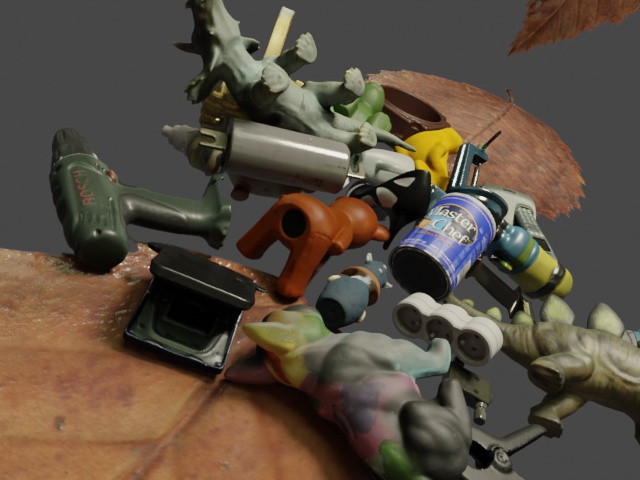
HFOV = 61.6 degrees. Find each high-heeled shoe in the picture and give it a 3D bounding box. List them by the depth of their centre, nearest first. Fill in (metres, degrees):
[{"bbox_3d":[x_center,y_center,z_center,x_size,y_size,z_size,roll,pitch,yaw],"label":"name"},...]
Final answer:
[{"bbox_3d":[0.106,-0.089,0.871,0.086,0.145,0.249,11,27,-20],"label":"high-heeled shoe"}]

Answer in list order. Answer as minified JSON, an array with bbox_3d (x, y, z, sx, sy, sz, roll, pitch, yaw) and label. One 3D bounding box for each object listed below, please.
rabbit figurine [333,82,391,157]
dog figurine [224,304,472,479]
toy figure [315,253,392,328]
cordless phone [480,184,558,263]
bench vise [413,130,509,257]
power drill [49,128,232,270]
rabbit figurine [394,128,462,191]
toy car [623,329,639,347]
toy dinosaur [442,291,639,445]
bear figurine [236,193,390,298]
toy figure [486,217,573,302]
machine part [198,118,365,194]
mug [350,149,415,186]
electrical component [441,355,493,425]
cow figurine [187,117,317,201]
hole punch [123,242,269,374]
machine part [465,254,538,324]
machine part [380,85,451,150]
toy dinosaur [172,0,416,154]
[{"bbox_3d":[0.084,-0.240,1.081,0.121,0.159,0.170,30,51,1],"label":"rabbit figurine"},{"bbox_3d":[0.019,0.148,0.525,0.219,0.108,0.192,14,37,-12],"label":"dog figurine"},{"bbox_3d":[0.045,0.065,0.704,0.058,0.064,0.154,-3,14,28],"label":"toy figure"},{"bbox_3d":[0.370,-0.016,1.036,0.146,0.088,0.184,13,39,-21],"label":"cordless phone"},{"bbox_3d":[0.252,-0.086,0.969,0.223,0.129,0.240,26,67,-14],"label":"bench vise"},{"bbox_3d":[-0.222,-0.059,0.669,0.207,0.086,0.232,10,37,-32],"label":"power drill"},{"bbox_3d":[0.229,-0.131,1.073,0.162,0.122,0.173,-5,63,-39],"label":"rabbit figurine"},{"bbox_3d":[0.472,0.180,0.809,0.103,0.109,0.161,18,20,17],"label":"toy car"},{"bbox_3d":[0.336,0.162,0.703,0.472,0.104,0.198,26,38,25],"label":"toy dinosaur"},{"bbox_3d":[0.001,-0.005,0.746,0.120,0.132,0.195,42,17,22],"label":"bear figurine"},{"bbox_3d":[0.344,0.037,0.904,0.180,0.082,0.089,43,6,-16],"label":"toy figure"},{"bbox_3d":[-0.048,-0.115,0.751,0.243,0.079,0.079,11,35,-19],"label":"machine part"},{"bbox_3d":[0.115,-0.129,0.996,0.107,0.080,0.110,14,8,-22],"label":"mug"},{"bbox_3d":[0.184,0.183,0.667,0.063,0.021,0.094,29,31,3],"label":"electrical component"},{"bbox_3d":[-0.108,-0.121,0.836,0.195,0.085,0.127,11,41,-20],"label":"cow figurine"},{"bbox_3d":[-0.132,0.068,0.561,0.142,0.092,0.116,21,9,-8],"label":"hole punch"},{"bbox_3d":[0.291,0.081,0.861,0.139,0.039,0.084,40,31,-5],"label":"machine part"},{"bbox_3d":[0.202,-0.297,1.312,0.202,0.087,0.201,43,35,22],"label":"machine part"},{"bbox_3d":[-0.043,-0.203,0.812,0.192,0.131,0.404,1,-24,47],"label":"toy dinosaur"}]
